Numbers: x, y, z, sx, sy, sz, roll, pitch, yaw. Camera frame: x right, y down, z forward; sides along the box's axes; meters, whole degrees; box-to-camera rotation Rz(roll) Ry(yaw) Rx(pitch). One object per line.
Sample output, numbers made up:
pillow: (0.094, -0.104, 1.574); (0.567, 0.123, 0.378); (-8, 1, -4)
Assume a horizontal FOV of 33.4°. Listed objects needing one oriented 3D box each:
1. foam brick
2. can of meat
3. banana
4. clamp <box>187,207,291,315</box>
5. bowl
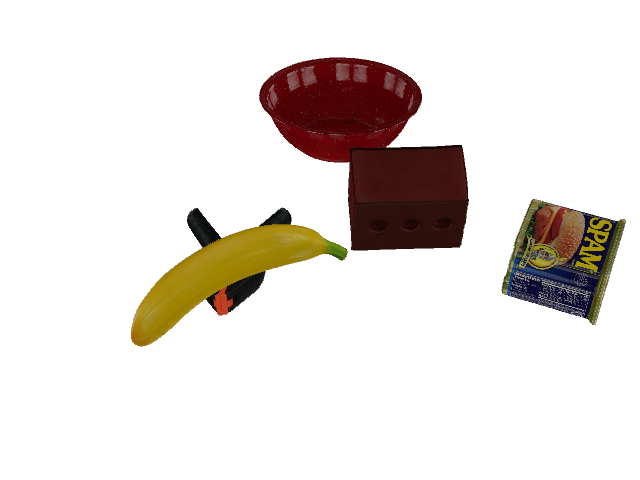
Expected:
foam brick: (0.058, -0.029, 0.726); (0.078, 0.051, 0.053); (-2, -39, -2)
can of meat: (0.212, 0.015, 0.932); (0.084, 0.057, 0.102); (16, 46, 16)
banana: (-0.078, 0.031, 0.869); (0.198, 0.069, 0.037); (-22, 34, 9)
clamp: (-0.088, 0.015, 1.184); (0.120, 0.039, 0.171); (-10, 40, 2)
bowl: (0.019, -0.125, 1.072); (0.162, 0.055, 0.162); (0, 36, 0)
